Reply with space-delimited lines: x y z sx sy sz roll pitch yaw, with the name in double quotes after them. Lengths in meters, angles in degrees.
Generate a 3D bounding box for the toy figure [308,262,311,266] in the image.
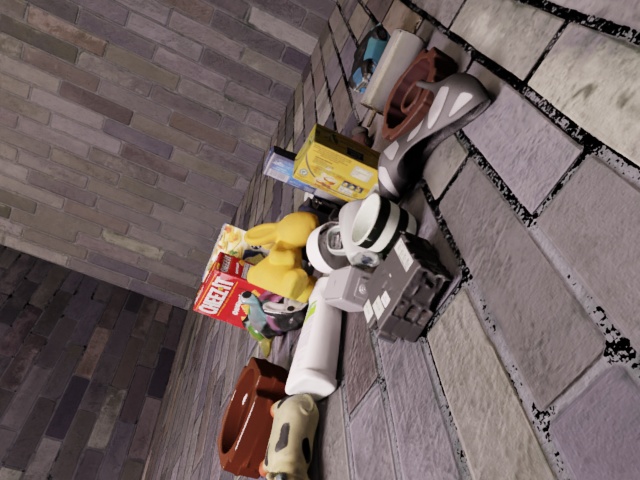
-0.013 -0.003 1.225 0.058 0.064 0.154 -39 23 24 "toy figure"

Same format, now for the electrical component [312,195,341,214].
0.011 -0.065 1.223 0.119 0.075 0.047 -105 39 -70 "electrical component"

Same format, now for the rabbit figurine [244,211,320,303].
-0.063 0.022 1.052 0.121 0.163 0.173 23 -90 -60 "rabbit figurine"

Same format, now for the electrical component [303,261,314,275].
-0.041 0.055 1.276 0.078 0.045 0.102 -70 15 -14 "electrical component"

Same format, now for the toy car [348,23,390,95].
0.133 -0.399 1.220 0.109 0.103 0.161 -37 37 60 "toy car"

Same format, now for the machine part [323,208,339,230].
0.061 -0.034 1.026 0.039 0.084 0.139 -26 -4 -41 "machine part"

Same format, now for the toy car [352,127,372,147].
0.059 -0.191 1.275 0.202 0.053 0.089 -34 46 57 "toy car"

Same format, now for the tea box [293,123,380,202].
0.044 -0.138 1.028 0.098 0.169 0.068 -53 21 39 "tea box"

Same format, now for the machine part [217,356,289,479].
-0.129 0.352 1.080 0.201 0.087 0.201 -168 99 -75 "machine part"

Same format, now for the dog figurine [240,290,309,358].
-0.089 0.176 1.174 0.219 0.192 0.108 87 -153 -45 "dog figurine"

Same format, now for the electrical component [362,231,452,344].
0.110 0.069 0.723 0.134 0.058 0.115 -61 14 22 "electrical component"

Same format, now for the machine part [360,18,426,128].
0.153 -0.350 1.134 0.243 0.079 0.079 -65 15 10 "machine part"

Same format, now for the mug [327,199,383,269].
0.062 -0.003 0.912 0.110 0.080 0.107 -14 46 14 "mug"

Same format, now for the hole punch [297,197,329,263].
-0.002 -0.003 1.115 0.142 0.116 0.092 -67 23 5 "hole punch"

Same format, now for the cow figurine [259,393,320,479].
-0.043 0.333 0.832 0.127 0.085 0.195 122 164 -49 "cow figurine"

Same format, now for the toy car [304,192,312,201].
0.007 -0.163 1.404 0.201 0.056 0.073 -68 15 -4 "toy car"

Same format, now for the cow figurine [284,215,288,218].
-0.052 -0.020 1.377 0.167 0.068 0.098 158 102 -71 "cow figurine"

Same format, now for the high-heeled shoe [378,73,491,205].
0.175 -0.136 0.831 0.145 0.086 0.248 38 126 44 "high-heeled shoe"

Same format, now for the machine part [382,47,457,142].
0.176 -0.249 0.956 0.179 0.056 0.179 -56 20 33 "machine part"

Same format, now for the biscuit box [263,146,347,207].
-0.026 -0.144 1.210 0.063 0.202 0.059 -96 31 -62 "biscuit box"
